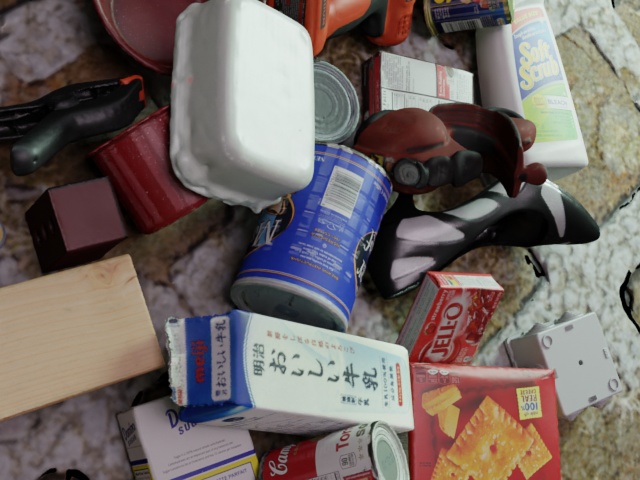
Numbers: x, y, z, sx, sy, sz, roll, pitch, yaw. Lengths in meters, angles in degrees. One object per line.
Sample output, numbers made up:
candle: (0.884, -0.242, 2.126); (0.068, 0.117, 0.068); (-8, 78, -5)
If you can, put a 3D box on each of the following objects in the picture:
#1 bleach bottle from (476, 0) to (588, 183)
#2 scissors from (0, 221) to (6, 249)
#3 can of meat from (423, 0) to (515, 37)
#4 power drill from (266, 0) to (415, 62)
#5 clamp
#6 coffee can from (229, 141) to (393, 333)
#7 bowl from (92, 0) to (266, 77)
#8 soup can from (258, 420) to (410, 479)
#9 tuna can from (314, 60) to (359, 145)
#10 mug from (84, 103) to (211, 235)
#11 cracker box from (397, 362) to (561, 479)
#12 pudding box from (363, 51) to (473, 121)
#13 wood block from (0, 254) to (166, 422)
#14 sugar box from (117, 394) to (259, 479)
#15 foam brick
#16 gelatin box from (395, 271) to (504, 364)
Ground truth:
bleach bottle: (0.201, -0.186, 1.103); (0.102, 0.068, 0.251); (-4, 77, -30)
scissors: (-0.320, 0.007, 0.787); (0.201, 0.016, 0.096); (-40, 97, -31)
can of meat: (0.150, -0.261, 1.071); (0.057, 0.084, 0.102); (39, 50, -66)
power drill: (0.032, -0.248, 0.956); (0.187, 0.057, 0.184); (-29, 134, -44)
clamp: (-0.215, -0.097, 0.843); (0.171, 0.120, 0.039); (-33, 135, -50)
coffee can: (-0.006, 0.001, 0.912); (0.102, 0.103, 0.140); (29, 65, -20)
bowl: (-0.130, -0.206, 0.926); (0.161, 0.055, 0.162); (8, 73, -28)
soup can: (0.012, 0.188, 0.847); (0.068, 0.102, 0.068); (48, 30, -42)
tuna can: (-0.007, -0.122, 0.985); (0.086, 0.034, 0.086); (8, 73, -28)
mug: (-0.122, -0.064, 0.874); (0.117, 0.093, 0.081); (-37, 101, -30)
cracker box: (0.134, 0.219, 0.951); (0.164, 0.072, 0.213); (7, 75, -27)
pudding box: (0.096, -0.128, 1.042); (0.113, 0.039, 0.090); (7, 76, -25)
wood block: (-0.232, 0.085, 0.772); (0.205, 0.090, 0.091); (-17, 86, -32)
sugar box: (-0.090, 0.206, 0.845); (0.093, 0.048, 0.176); (-13, 80, -34)
foam brick: (-0.190, -0.012, 0.829); (0.051, 0.078, 0.053); (-16, 84, -30)
gelatin box: (0.118, 0.073, 0.976); (0.073, 0.089, 0.030); (4, 30, -30)
